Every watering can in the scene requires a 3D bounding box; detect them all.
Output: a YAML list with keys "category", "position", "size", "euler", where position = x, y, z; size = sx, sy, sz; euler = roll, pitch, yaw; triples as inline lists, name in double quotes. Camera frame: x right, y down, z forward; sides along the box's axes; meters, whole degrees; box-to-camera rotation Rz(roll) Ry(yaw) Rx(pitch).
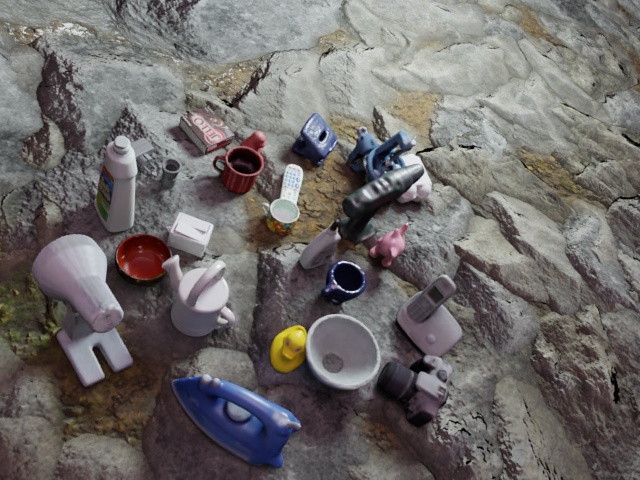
- category: "watering can"
  position: [-0.236, 0.102, 1.119]
  size: [0.173, 0.194, 0.101]
  euler: [22, 52, -7]

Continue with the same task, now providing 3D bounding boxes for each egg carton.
- category: "egg carton"
  position: [0.244, -0.172, 1.590]
  size: [0.107, 0.069, 0.150]
  euler: [-6, 60, -26]

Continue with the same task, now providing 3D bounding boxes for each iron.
- category: "iron"
  position: [-0.154, 0.305, 1.049]
  size: [0.258, 0.141, 0.119]
  euler: [30, 51, -1]

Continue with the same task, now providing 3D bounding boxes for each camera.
- category: "camera"
  position: [0.203, 0.302, 1.228]
  size: [0.137, 0.100, 0.143]
  euler: [30, 51, -1]

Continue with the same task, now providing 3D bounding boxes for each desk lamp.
- category: "desk lamp"
  position: [-0.411, 0.122, 1.019]
  size: [0.118, 0.213, 0.203]
  euler: [-26, 70, -34]

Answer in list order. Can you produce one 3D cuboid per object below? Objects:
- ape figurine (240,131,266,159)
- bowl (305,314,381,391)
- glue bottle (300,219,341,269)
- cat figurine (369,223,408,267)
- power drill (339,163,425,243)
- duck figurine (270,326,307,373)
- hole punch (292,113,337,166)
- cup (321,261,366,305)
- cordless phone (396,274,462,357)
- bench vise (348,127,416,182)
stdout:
- category: "ape figurine"
  position: [-0.163, -0.237, 1.447]
  size: [0.076, 0.092, 0.078]
  euler: [23, 52, -7]
- category: "bowl"
  position: [0.038, 0.247, 1.212]
  size: [0.168, 0.074, 0.167]
  euler: [11, 54, -16]
- category: "glue bottle"
  position: [0.012, 0.005, 1.304]
  size: [0.078, 0.173, 0.037]
  euler: [-16, 65, -31]
- category: "cat figurine"
  position: [0.181, 0.006, 1.410]
  size: [0.067, 0.117, 0.128]
  euler: [39, 52, 6]
- category: "power drill"
  position: [0.135, -0.088, 1.397]
  size: [0.230, 0.208, 0.075]
  euler: [-27, 71, -34]
- category: "duck figurine"
  position: [-0.055, 0.216, 1.187]
  size: [0.077, 0.086, 0.105]
  euler: [31, 51, 0]
- category: "hole punch"
  position: [-0.005, -0.273, 1.540]
  size: [0.101, 0.091, 0.109]
  euler: [30, 51, -1]
- category: "cup"
  position: [0.038, 0.112, 1.292]
  size: [0.118, 0.095, 0.091]
  euler: [-28, 71, -35]
- category: "cordless phone"
  position: [0.269, 0.170, 1.292]
  size: [0.094, 0.185, 0.147]
  euler: [-33, 74, -36]
- category: "bench vise"
  position: [0.157, -0.225, 1.493]
  size: [0.207, 0.219, 0.122]
  euler: [45, 53, 11]
